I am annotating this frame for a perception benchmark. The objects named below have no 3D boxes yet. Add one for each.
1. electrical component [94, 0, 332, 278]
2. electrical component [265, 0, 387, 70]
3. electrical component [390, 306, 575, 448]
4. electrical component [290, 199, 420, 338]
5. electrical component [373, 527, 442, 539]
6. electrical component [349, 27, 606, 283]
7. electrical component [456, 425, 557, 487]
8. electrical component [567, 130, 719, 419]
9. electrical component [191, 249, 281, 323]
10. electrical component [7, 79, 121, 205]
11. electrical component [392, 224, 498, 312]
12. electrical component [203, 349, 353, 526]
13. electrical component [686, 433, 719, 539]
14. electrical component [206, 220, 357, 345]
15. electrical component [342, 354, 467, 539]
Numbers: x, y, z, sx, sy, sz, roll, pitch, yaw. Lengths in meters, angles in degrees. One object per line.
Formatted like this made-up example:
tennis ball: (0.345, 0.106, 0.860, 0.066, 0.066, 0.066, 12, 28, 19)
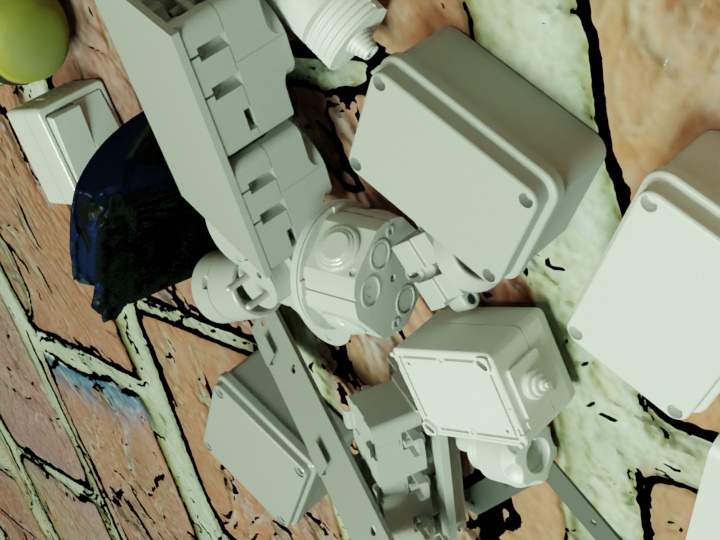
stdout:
electrical component: (-0.083, -0.099, 0.633, 0.105, 0.060, 0.186, 42, 159, 37)
electrical component: (-0.021, -0.143, 0.575, 0.081, 0.043, 0.043, 47, 146, 9)
electrical component: (0.078, 0.058, 0.621, 0.096, 0.061, 0.061, -2, 119, 51)
electrical component: (0.000, 0.000, 0.647, 0.051, 0.080, 0.080, 14, 130, 36)
electrical component: (0.031, 0.191, 0.812, 0.055, 0.045, 0.045, 51, 146, 3)
electrical component: (0.056, -0.058, 0.547, 0.113, 0.057, 0.078, 41, 144, 17)
electrical component: (0.088, 0.110, 0.672, 0.062, 0.043, 0.043, 6, 124, 49)
electrical component: (0.152, 0.005, 0.488, 0.078, 0.057, 0.113, 40, 144, 19)
electrical component: (-0.087, 0.011, 0.784, 0.047, 0.055, 0.055, -6, 116, 48)
electrical component: (-0.218, -0.094, 0.839, 0.061, 0.062, 0.096, 7, 125, 47)
electrical component: (0.055, -0.009, 0.604, 0.066, 0.048, 0.055, 57, 153, -5)
electrical component: (-0.068, 0.136, 0.871, 0.109, 0.056, 0.108, 42, 145, 17)
electrical component: (0.201, 0.111, 0.506, 0.057, 0.078, 0.113, 31, 141, 34)
electrical component: (-0.056, 0.001, 0.719, 0.138, 0.074, 0.052, 40, 144, 19)
electrical component: (0.031, 0.130, 0.729, 0.078, 0.063, 0.121, -128, 24, -51)
